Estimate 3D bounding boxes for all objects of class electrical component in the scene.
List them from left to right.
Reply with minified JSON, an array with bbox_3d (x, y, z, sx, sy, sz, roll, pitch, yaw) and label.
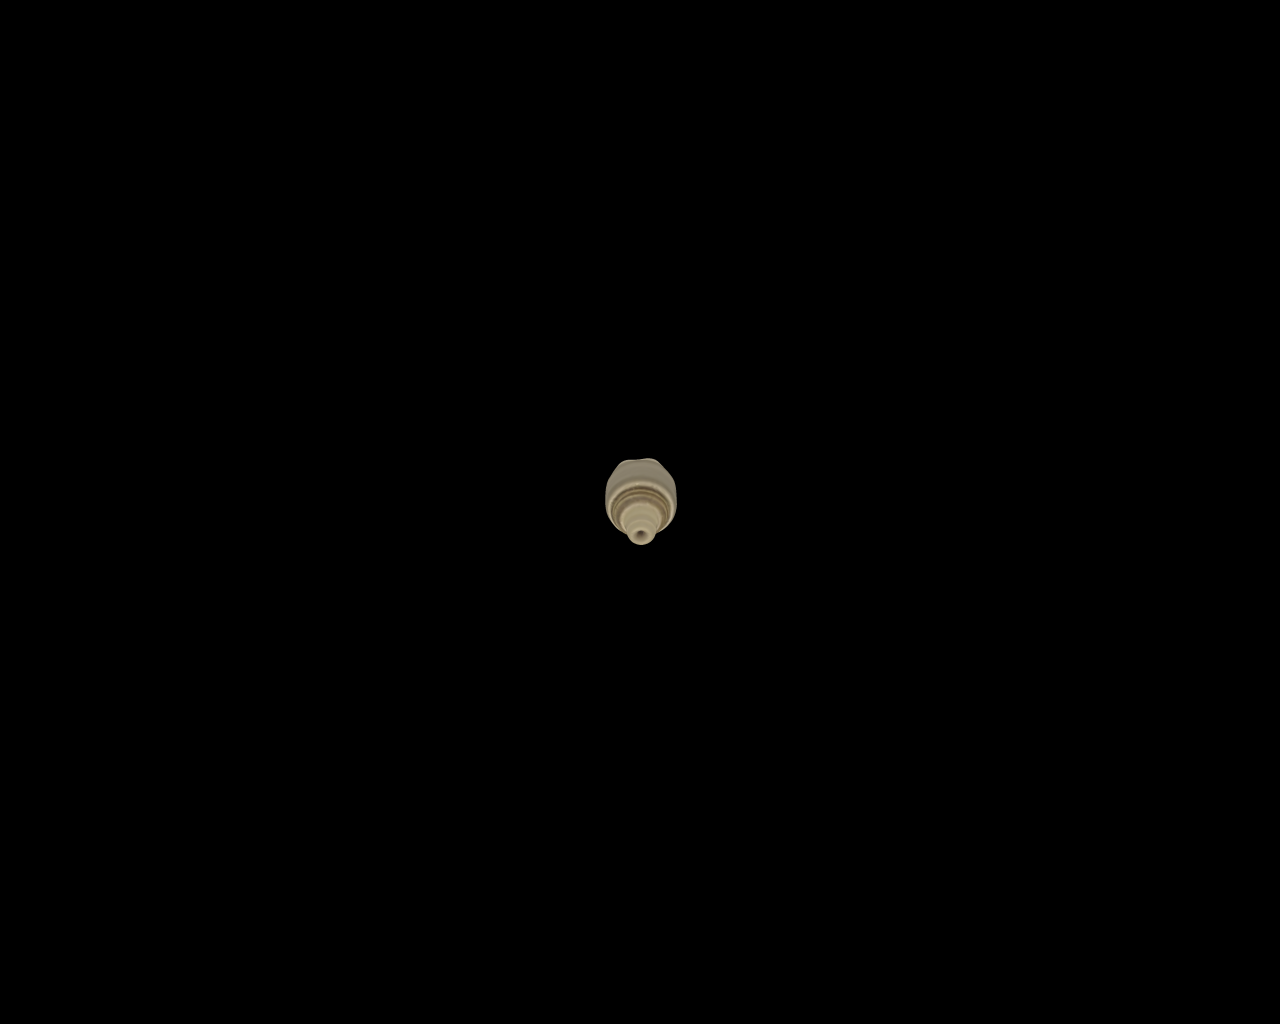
[{"bbox_3d":[0.001,-0.003,0.650,0.043,0.043,0.062,0,34,0],"label":"electrical component"}]
